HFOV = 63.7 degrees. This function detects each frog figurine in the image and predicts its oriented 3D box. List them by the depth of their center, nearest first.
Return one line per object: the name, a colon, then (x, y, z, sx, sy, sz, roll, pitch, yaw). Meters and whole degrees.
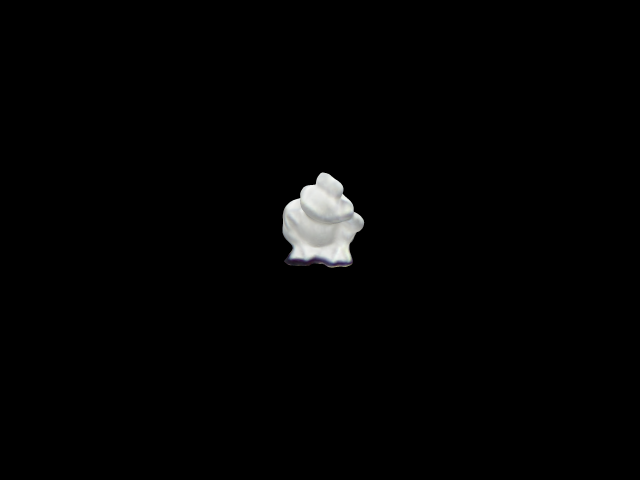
frog figurine: (0.003, -0.043, 0.850, 0.138, 0.156, 0.125, 13, 29, 25)
